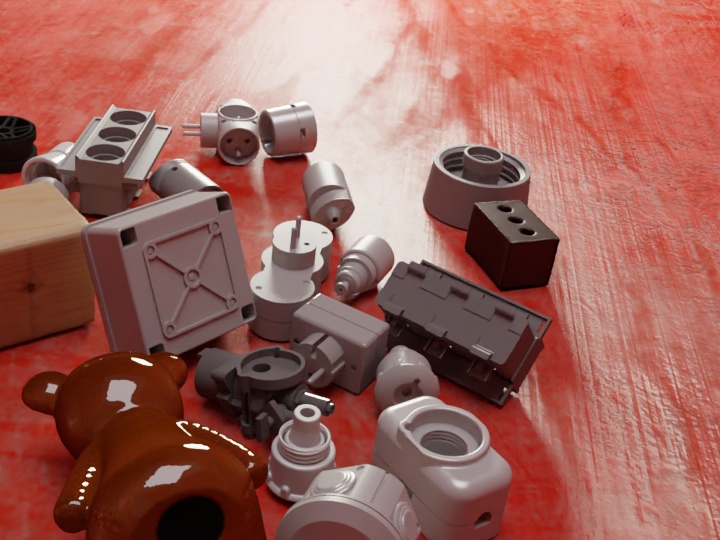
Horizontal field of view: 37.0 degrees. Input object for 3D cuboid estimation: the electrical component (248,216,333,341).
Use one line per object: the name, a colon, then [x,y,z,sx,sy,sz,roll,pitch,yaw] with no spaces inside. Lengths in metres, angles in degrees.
electrical component: [-0.056,-0.008,0.899,0.052,0.073,0.138,10,31,4]

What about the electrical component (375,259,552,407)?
electrical component: [0.076,0.042,0.842,0.121,0.063,0.078,26,76,28]

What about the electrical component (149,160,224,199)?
electrical component: [-0.167,-0.077,1.019,0.043,0.043,0.081,-18,39,-36]

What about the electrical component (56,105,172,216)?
electrical component: [-0.232,-0.104,1.029,0.079,0.063,0.121,8,31,0]

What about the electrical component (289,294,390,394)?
electrical component: [-0.026,0.064,0.812,0.066,0.047,0.077,23,34,22]

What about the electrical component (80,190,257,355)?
electrical component: [-0.144,0.004,0.818,0.056,0.108,0.109,4,21,45]

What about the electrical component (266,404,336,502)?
electrical component: [-0.037,0.117,0.705,0.048,0.062,0.048,5,31,-3]

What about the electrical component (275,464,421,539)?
electrical component: [-0.005,0.157,0.631,0.080,0.080,0.051,15,27,12]

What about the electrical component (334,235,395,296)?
electrical component: [0.000,0.000,0.930,0.040,0.040,0.078,19,33,18]

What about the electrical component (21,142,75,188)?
electrical component: [-0.289,-0.097,1.029,0.044,0.044,0.065,11,26,6]

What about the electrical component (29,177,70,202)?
electrical component: [-0.283,-0.051,0.953,0.040,0.040,0.078,4,31,-7]

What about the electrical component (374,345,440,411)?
electrical component: [0.033,0.079,0.805,0.048,0.048,0.062,4,24,-6]

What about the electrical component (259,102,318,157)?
electrical component: [-0.078,-0.149,1.149,0.047,0.055,0.055,-12,36,-24]

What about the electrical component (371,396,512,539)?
electrical component: [0.053,0.129,0.709,0.054,0.059,0.095,-14,37,-32]

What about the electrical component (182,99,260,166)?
electrical component: [-0.149,-0.148,1.139,0.079,0.044,0.077,0,32,-11]

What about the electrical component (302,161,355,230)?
electrical component: [-0.030,-0.067,1.033,0.043,0.043,0.081,1,32,-12]

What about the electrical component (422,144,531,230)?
electrical component: [0.121,-0.090,1.087,0.108,0.060,0.108,6,31,-3]
